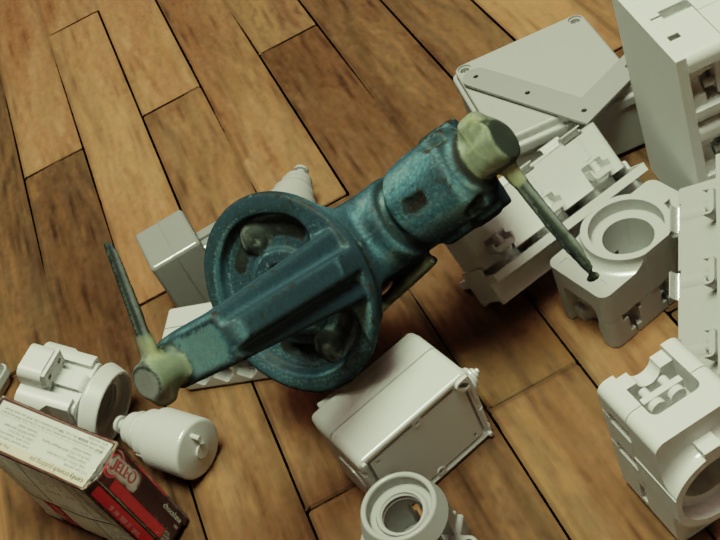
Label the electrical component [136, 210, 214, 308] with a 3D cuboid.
[{"bbox_3d":[-0.111,-0.011,0.787,0.077,0.065,0.047,-31,43,-5],"label":"electrical component"}]

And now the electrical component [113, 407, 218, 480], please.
[{"bbox_3d":[-0.128,0.109,0.697,0.078,0.040,0.040,10,54,33],"label":"electrical component"}]

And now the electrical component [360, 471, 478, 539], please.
[{"bbox_3d":[0.028,0.141,0.578,0.066,0.055,0.048,-4,46,22],"label":"electrical component"}]

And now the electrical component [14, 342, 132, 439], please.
[{"bbox_3d":[-0.192,0.086,0.730,0.057,0.078,0.058,14,54,12],"label":"electrical component"}]

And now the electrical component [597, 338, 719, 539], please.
[{"bbox_3d":[0.162,0.089,0.539,0.050,0.089,0.055,-32,43,-6],"label":"electrical component"}]

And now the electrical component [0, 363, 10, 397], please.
[{"bbox_3d":[-0.333,0.102,0.791,0.109,0.056,0.108,0,48,26],"label":"electrical component"}]

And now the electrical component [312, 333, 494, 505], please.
[{"bbox_3d":[0.028,0.084,0.629,0.096,0.061,0.061,-39,44,-14],"label":"electrical component"}]

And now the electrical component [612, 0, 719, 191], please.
[{"bbox_3d":[0.213,-0.103,0.658,0.062,0.150,0.089,-25,42,4],"label":"electrical component"}]

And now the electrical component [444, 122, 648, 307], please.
[{"bbox_3d":[0.115,-0.037,0.696,0.121,0.063,0.079,-36,3,-11],"label":"electrical component"}]

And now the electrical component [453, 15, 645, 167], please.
[{"bbox_3d":[0.137,-0.120,0.781,0.109,0.056,0.108,-24,42,3],"label":"electrical component"}]

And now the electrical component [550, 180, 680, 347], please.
[{"bbox_3d":[0.167,-0.008,0.657,0.089,0.055,0.050,-38,44,-12],"label":"electrical component"}]

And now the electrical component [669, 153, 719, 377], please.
[{"bbox_3d":[0.209,0.008,0.587,0.063,0.079,0.121,-18,60,49],"label":"electrical component"}]

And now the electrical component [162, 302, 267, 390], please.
[{"bbox_3d":[-0.085,0.035,0.744,0.083,0.047,0.075,-10,46,17],"label":"electrical component"}]

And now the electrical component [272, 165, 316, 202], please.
[{"bbox_3d":[-0.052,-0.049,0.815,0.040,0.040,0.078,-7,46,20],"label":"electrical component"}]
